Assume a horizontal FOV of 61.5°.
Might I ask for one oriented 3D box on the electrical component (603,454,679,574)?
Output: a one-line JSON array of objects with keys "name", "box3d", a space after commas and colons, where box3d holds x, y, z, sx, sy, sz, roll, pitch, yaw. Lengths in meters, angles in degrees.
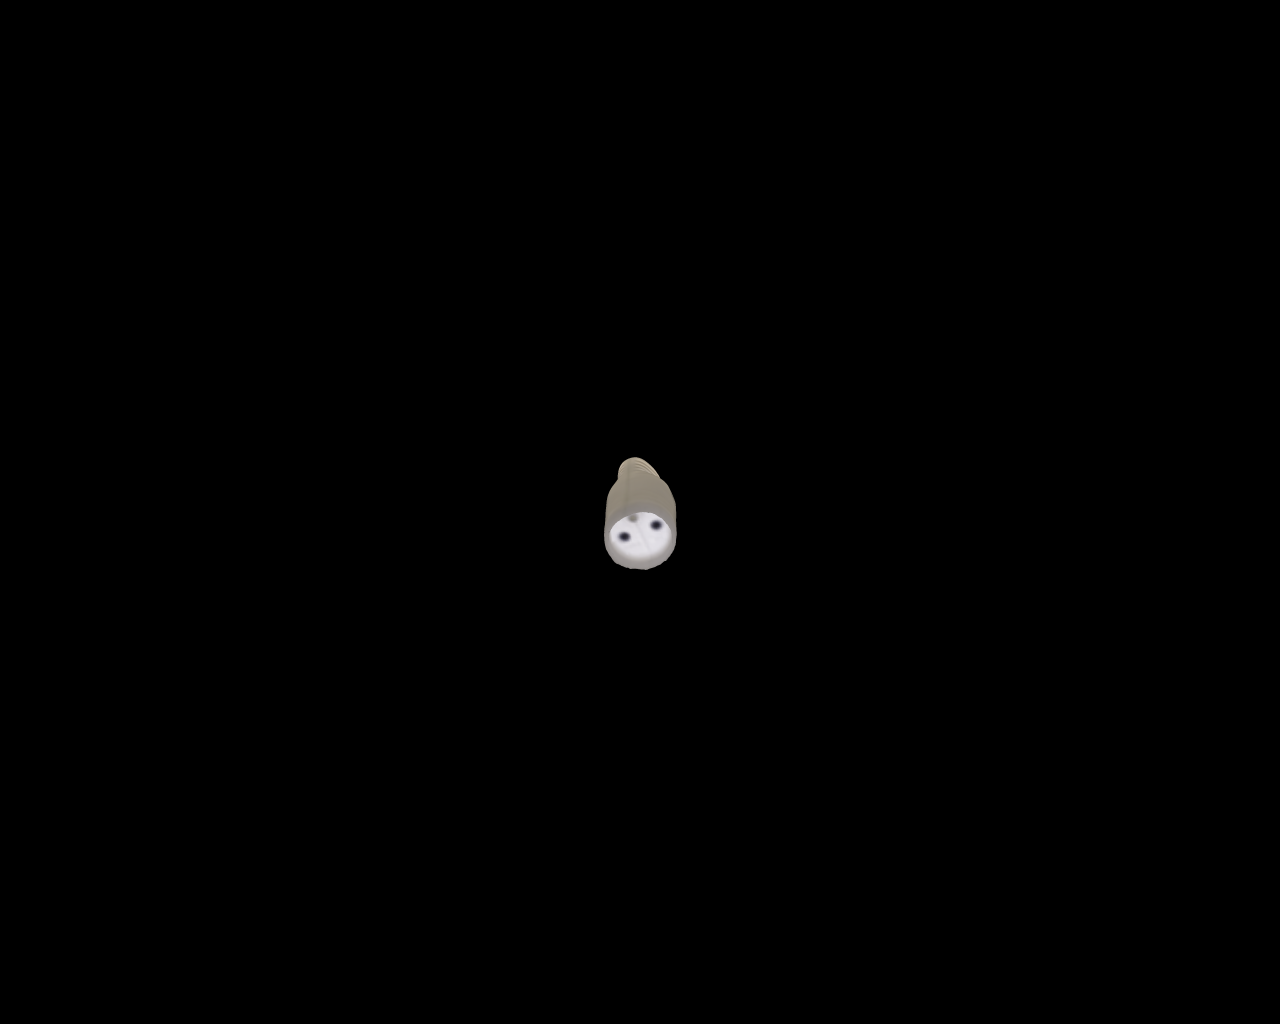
[{"name": "electrical component", "box3d": [0.001, -0.003, 0.650, 0.043, 0.043, 0.081, 0, 30, 0]}]
